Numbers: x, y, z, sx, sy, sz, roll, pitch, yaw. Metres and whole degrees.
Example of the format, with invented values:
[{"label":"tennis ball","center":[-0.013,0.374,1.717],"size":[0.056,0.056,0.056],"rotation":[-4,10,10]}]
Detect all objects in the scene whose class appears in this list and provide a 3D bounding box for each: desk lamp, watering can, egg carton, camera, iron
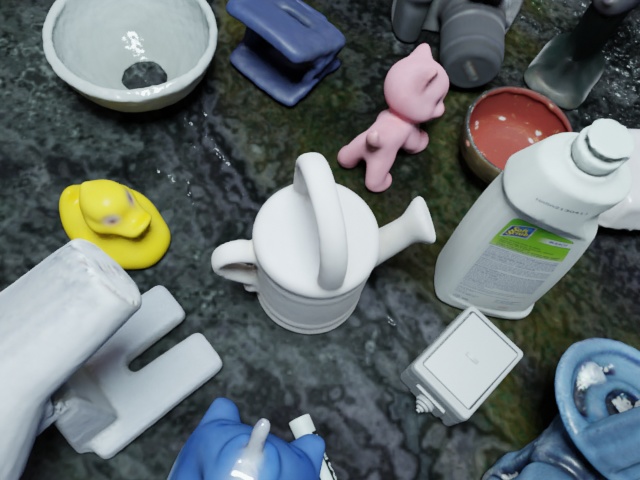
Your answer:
[{"label":"desk lamp","center":[-0.184,0.090,0.390],"size":[0.203,0.213,0.118],"rotation":[-38,75,-19]},{"label":"watering can","center":[0.004,0.000,0.459],"size":[0.173,0.194,0.101],"rotation":[-29,72,-17]},{"label":"egg carton","center":[0.332,-0.059,0.587],"size":[0.150,0.069,0.107],"rotation":[-1,67,-6]},{"label":"camera","center":[0.155,-0.248,0.633],"size":[0.143,0.101,0.137],"rotation":[9,66,-2]},{"label":"iron","center":[-0.080,0.237,0.376],"size":[0.118,0.141,0.258],"rotation":[20,66,3]}]

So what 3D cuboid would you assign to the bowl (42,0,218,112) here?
[{"label":"bowl","center":[-0.187,-0.192,0.588],"size":[0.167,0.075,0.167],"rotation":[2,66,-5]}]

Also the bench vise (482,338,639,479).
[{"label":"bench vise","center":[0.216,0.153,0.400],"size":[0.121,0.220,0.208],"rotation":[27,67,7]}]

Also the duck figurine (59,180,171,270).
[{"label":"duck figurine","center":[-0.188,-0.025,0.509],"size":[0.104,0.086,0.077],"rotation":[28,67,7]}]

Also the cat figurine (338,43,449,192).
[{"label":"cat figurine","center":[0.080,-0.127,0.564],"size":[0.067,0.118,0.128],"rotation":[37,68,11]}]

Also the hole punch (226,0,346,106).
[{"label":"hole punch","center":[-0.036,-0.219,0.606],"size":[0.108,0.091,0.101],"rotation":[39,69,11]}]

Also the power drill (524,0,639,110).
[{"label":"power drill","center":[0.294,-0.235,0.583],"size":[0.075,0.208,0.230],"rotation":[36,68,10]}]
